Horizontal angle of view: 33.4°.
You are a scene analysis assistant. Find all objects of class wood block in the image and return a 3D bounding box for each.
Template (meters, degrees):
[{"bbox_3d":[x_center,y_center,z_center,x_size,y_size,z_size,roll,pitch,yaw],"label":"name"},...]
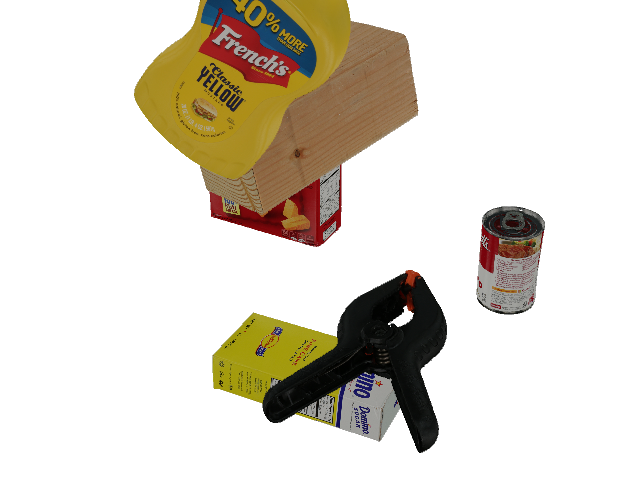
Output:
[{"bbox_3d":[-0.013,-0.122,1.010,0.205,0.091,0.090,-34,39,-29],"label":"wood block"}]

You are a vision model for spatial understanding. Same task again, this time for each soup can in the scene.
[{"bbox_3d":[0.210,0.022,1.184,0.068,0.102,0.068,0,32,0],"label":"soup can"}]

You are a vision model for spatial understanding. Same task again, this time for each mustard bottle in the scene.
[{"bbox_3d":[-0.037,-0.128,0.679,0.192,0.096,0.058,-45,6,38],"label":"mustard bottle"}]

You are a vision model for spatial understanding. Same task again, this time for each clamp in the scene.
[{"bbox_3d":[0.050,0.083,0.747,0.120,0.039,0.171,18,43,24],"label":"clamp"}]

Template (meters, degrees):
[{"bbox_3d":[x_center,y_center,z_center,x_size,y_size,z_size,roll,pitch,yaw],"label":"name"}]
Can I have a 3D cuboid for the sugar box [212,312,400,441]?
[{"bbox_3d":[-0.007,0.128,1.030,0.176,0.048,0.093,12,30,19],"label":"sugar box"}]

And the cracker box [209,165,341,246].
[{"bbox_3d":[-0.059,-0.111,1.321,0.164,0.214,0.072,17,37,24],"label":"cracker box"}]
